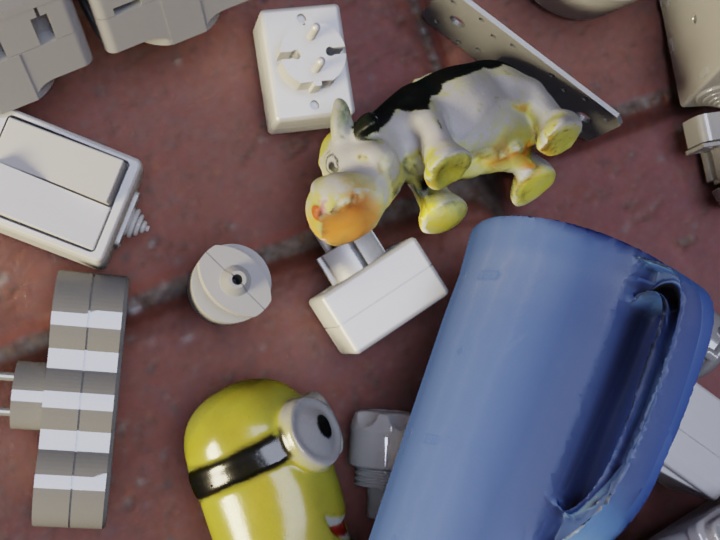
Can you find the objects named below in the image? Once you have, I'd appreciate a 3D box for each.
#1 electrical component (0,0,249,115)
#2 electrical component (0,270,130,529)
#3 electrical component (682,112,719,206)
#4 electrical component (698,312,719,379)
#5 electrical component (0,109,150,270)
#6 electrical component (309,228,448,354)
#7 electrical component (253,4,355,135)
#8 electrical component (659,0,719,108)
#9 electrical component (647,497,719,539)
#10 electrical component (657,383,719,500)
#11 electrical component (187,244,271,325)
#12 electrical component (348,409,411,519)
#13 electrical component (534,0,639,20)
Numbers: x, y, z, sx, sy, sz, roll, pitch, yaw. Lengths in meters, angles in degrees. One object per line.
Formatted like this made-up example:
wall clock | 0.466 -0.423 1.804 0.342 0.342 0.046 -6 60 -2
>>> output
electrical component | -0.161 -0.159 0.574 0.186 0.060 0.105 -25 58 -13
electrical component | -0.169 0.069 0.584 0.074 0.052 0.138 5 85 -12
electrical component | 0.249 -0.073 0.681 0.078 0.058 0.057 -9 85 -13
electrical component | 0.198 0.035 0.669 0.062 0.048 0.048 38 79 0
electrical component | -0.161 -0.041 0.589 0.096 0.061 0.061 22 82 -10
electrical component | 0.000 0.000 0.627 0.066 0.047 0.076 -33 93 -12
electrical component | -0.030 -0.119 0.615 0.047 0.077 0.065 -8 87 -12
electrical component | 0.227 -0.155 0.661 0.048 0.099 0.099 -4 75 -8
electrical component | 0.224 0.186 0.614 0.109 0.056 0.108 -11 71 -47
electrical component | 0.187 0.100 0.652 0.096 0.062 0.061 35 80 -7
electrical component | -0.072 0.008 0.594 0.043 0.081 0.043 1 85 -12
electrical component | 0.014 0.112 0.624 0.043 0.043 0.062 5 86 -12
electrical component | 0.144 -0.205 0.665 0.099 0.064 0.099 1 85 -12
